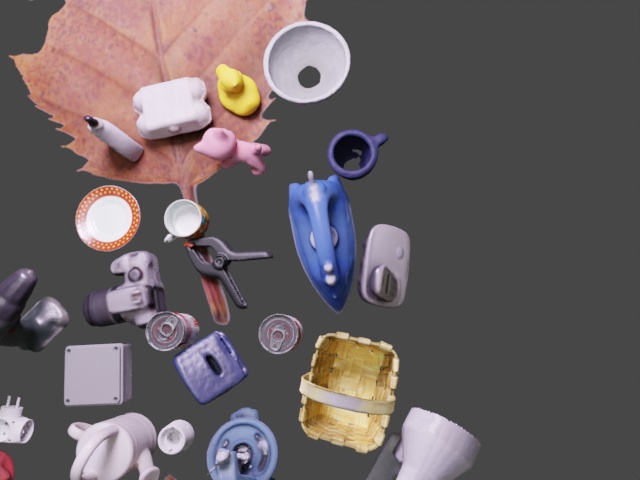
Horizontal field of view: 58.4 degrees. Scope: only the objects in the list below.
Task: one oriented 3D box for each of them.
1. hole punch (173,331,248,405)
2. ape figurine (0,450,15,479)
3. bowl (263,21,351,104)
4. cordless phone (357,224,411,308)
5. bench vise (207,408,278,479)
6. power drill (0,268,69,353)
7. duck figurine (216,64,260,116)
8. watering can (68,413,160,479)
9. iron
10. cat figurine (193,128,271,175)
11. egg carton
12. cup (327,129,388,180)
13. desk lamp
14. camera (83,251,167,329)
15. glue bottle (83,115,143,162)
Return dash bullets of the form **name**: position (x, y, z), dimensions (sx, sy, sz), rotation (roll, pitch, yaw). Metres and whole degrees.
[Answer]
- **hole punch**: position (-0.195, 0.227, 1.030), dimensions (0.101, 0.091, 0.108), rotation (-35, 80, -2)
- **ape figurine**: position (-0.599, 0.422, 1.028), dimensions (0.077, 0.092, 0.076), rotation (11, 82, 6)
- **bowl**: position (-0.022, -0.332, 1.114), dimensions (0.167, 0.075, 0.167), rotation (-1, 81, 4)
- **cordless phone**: position (0.113, 0.041, 0.990), dimensions (0.094, 0.185, 0.148), rotation (4, 81, 5)
- **bench vise**: position (-0.113, 0.389, 0.934), dimensions (0.121, 0.220, 0.207), rotation (-30, 80, -1)
- **power drill**: position (-0.540, 0.144, 1.008), dimensions (0.075, 0.208, 0.230), rotation (43, 86, 10)
- **duck figurine**: position (-0.164, -0.297, 1.113), dimensions (0.077, 0.086, 0.104), rotation (-38, 80, -2)
- **watering can**: position (-0.350, 0.358, 0.968), dimensions (0.172, 0.194, 0.101), rotation (3, 81, 5)
- **iron**: position (0.009, 0.004, 1.025), dimensions (0.118, 0.141, 0.258), rotation (-12, 80, 2)
- **cat figurine**: position (-0.165, -0.175, 1.077), dimensions (0.127, 0.118, 0.067), rotation (9, 82, 6)
- **egg carton**: position (-0.289, -0.256, 1.124), dimensions (0.150, 0.069, 0.107), rotation (-14, 80, 2)
- **cup**: position (0.073, -0.156, 1.069), dimensions (0.118, 0.095, 0.091), rotation (-30, 80, -1)
- **desk lamp**: position (0.156, 0.371, 0.920), dimensions (0.118, 0.213, 0.203), rotation (29, 84, 8)
- **camera**: position (-0.367, 0.101, 1.057), dimensions (0.136, 0.101, 0.143), rotation (-12, 80, 2)
- **glue bottle**: position (-0.396, -0.199, 1.070), dimensions (0.078, 0.173, 0.037), rotation (30, 84, 8)
